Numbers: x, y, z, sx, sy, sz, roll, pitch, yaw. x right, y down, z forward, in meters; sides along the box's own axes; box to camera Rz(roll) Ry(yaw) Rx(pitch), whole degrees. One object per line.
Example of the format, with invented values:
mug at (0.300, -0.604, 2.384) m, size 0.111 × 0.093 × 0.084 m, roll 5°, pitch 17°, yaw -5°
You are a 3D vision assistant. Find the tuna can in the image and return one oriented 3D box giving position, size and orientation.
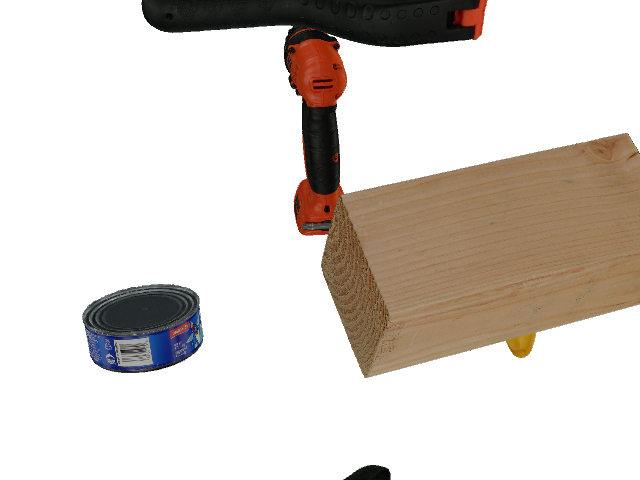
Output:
tuna can at (-0.129, 0.064, 0.785) m, size 0.086 × 0.034 × 0.086 m, roll -5°, pitch 20°, yaw 2°

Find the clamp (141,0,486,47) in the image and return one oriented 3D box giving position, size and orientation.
clamp at (-0.004, -0.126, 0.549) m, size 0.172 × 0.039 × 0.120 m, roll 13°, pitch 42°, yaw 17°

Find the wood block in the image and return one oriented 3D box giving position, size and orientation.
wood block at (0.115, 0.009, 0.694) m, size 0.205 × 0.091 × 0.090 m, roll -13°, pitch -29°, yaw -16°

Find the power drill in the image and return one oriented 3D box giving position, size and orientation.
power drill at (-0.005, -0.112, 1.048) m, size 0.057 × 0.188 × 0.184 m, roll -6°, pitch 24°, yaw -2°

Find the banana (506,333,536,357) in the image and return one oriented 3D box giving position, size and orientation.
banana at (0.175, 0.054, 1.116) m, size 0.069 × 0.037 × 0.198 m, roll -36°, pitch 39°, yaw -9°

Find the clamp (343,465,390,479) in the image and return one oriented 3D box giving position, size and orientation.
clamp at (-0.038, 0.200, 0.633) m, size 0.210 × 0.036 × 0.164 m, roll -5°, pitch 28°, yaw 1°
